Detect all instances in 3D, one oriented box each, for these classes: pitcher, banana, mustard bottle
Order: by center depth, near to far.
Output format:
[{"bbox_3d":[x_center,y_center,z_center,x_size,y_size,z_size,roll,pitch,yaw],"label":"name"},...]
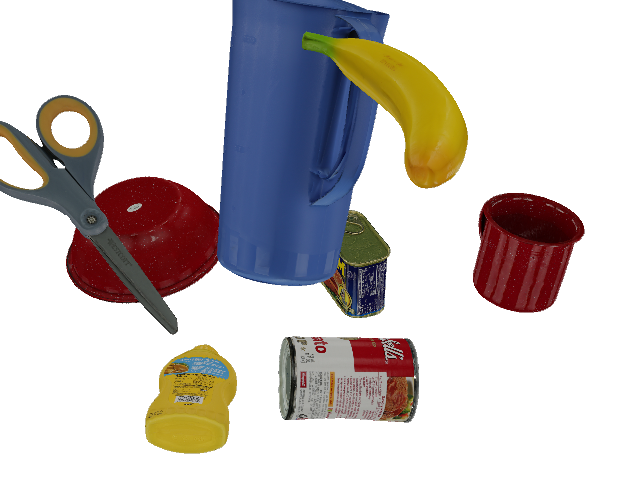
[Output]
[{"bbox_3d":[0.050,-0.082,0.660,0.069,0.037,0.198,-9,33,-18],"label":"banana"},{"bbox_3d":[-0.018,-0.086,0.911,0.145,0.243,0.149,10,14,10],"label":"pitcher"},{"bbox_3d":[-0.153,0.183,1.312,0.096,0.058,0.191,2,25,1],"label":"mustard bottle"}]

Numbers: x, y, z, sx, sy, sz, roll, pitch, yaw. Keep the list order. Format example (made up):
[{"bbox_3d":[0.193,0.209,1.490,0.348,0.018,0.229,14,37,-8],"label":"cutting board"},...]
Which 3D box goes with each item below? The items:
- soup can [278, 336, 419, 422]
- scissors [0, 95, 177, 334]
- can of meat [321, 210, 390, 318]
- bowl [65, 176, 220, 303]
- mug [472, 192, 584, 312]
[{"bbox_3d":[0.021,0.111,0.855,0.102,0.068,0.068,2,0,-10],"label":"soup can"},{"bbox_3d":[-0.145,-0.029,0.717,0.202,0.096,0.016,35,-26,12],"label":"scissors"},{"bbox_3d":[0.037,0.028,1.225,0.057,0.084,0.102,-14,38,-19],"label":"can of meat"},{"bbox_3d":[-0.174,-0.013,1.035,0.162,0.055,0.162,-6,40,5],"label":"bowl"},{"bbox_3d":[0.183,0.007,1.002,0.093,0.081,0.117,-9,36,-27],"label":"mug"}]
